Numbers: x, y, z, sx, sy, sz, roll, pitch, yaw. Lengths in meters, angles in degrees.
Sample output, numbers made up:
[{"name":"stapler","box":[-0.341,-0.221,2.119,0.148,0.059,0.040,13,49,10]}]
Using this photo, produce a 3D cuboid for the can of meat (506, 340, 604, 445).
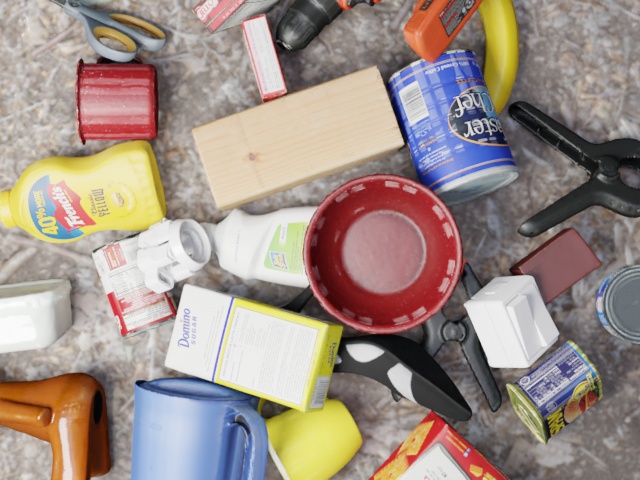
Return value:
[{"name":"can of meat","box":[0.252,0.162,1.136,0.084,0.102,0.057,-37,59,-4]}]

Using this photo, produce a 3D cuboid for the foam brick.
[{"name":"foam brick","box":[0.256,0.029,1.164,0.078,0.051,0.053,-35,87,-2]}]

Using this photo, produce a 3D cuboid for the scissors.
[{"name":"scissors","box":[-0.268,-0.242,1.163,0.201,0.096,0.016,19,126,-2]}]

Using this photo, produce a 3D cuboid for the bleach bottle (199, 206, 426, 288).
[{"name":"bleach bottle","box":[-0.008,0.001,1.160,0.251,0.068,0.102,7,88,2]}]

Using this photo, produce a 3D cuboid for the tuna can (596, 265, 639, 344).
[{"name":"tuna can","box":[0.348,0.070,1.171,0.086,0.034,0.086,0,88,0]}]

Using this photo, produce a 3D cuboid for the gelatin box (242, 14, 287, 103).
[{"name":"gelatin box","box":[-0.059,-0.192,1.160,0.030,0.073,0.089,-16,88,-2]}]

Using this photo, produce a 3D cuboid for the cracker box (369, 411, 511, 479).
[{"name":"cracker box","box":[0.112,0.317,1.135,0.164,0.072,0.213,43,88,-10]}]

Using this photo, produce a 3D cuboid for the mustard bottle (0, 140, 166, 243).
[{"name":"mustard bottle","box":[-0.269,-0.046,1.156,0.191,0.058,0.096,-10,121,1]}]

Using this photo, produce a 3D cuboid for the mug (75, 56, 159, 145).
[{"name":"mug","box":[-0.218,-0.159,1.159,0.081,0.093,0.117,-1,53,-5]}]

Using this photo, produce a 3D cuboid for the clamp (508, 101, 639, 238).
[{"name":"clamp","box":[0.302,-0.062,1.155,0.210,0.036,0.164,11,64,-4]}]

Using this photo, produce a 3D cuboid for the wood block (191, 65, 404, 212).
[{"name":"wood block","box":[-0.024,-0.108,1.149,0.206,0.090,0.091,-19,89,-1]}]

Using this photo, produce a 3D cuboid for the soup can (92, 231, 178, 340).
[{"name":"soup can","box":[-0.199,0.049,1.155,0.068,0.068,0.102,-20,88,-1]}]

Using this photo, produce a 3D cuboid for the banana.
[{"name":"banana","box":[0.186,-0.229,1.182,0.070,0.037,0.198,-15,87,17]}]

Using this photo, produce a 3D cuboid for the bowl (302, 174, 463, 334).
[{"name":"bowl","box":[0.065,0.013,1.095,0.162,0.055,0.162,0,91,5]}]

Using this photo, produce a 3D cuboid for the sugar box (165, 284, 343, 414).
[{"name":"sugar box","box":[-0.070,0.110,1.104,0.176,0.048,0.093,15,90,30]}]

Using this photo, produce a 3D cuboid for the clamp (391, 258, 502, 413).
[{"name":"clamp","box":[0.135,0.106,1.169,0.120,0.039,0.171,-2,86,-5]}]

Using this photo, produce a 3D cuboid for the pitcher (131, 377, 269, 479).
[{"name":"pitcher","box":[-0.132,0.269,1.114,0.145,0.149,0.243,5,91,-2]}]

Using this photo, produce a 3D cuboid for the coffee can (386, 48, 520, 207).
[{"name":"coffee can","box":[0.140,-0.117,1.133,0.103,0.103,0.140,-18,79,-1]}]

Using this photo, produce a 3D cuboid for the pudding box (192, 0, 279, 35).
[{"name":"pudding box","box":[-0.071,-0.266,1.128,0.090,0.113,0.039,-35,90,33]}]

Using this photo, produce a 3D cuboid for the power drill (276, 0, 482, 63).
[{"name":"power drill","box":[0.061,-0.252,1.124,0.188,0.057,0.184,31,80,36]}]
